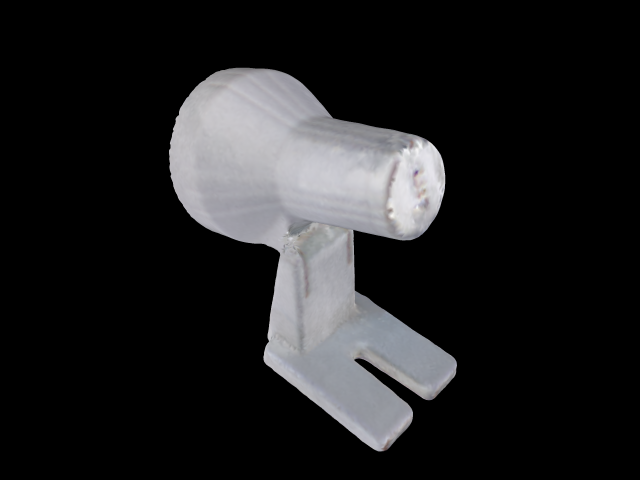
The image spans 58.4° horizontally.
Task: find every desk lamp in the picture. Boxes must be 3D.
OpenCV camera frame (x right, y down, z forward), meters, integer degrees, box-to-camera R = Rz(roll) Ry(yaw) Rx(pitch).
[{"bbox_3d":[0.004,0.001,0.400,0.202,0.214,0.118,31,51,30],"label":"desk lamp"}]
